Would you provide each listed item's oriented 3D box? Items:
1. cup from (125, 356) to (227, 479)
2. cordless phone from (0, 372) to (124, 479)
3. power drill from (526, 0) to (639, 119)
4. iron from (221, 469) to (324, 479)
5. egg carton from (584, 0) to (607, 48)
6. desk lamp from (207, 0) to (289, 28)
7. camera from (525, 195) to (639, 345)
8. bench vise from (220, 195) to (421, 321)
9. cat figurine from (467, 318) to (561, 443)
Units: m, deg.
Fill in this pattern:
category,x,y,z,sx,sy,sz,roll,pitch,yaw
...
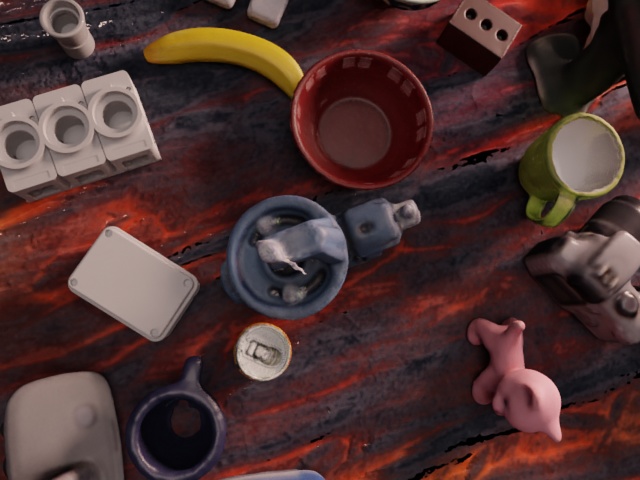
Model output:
category,x,y,z,sx,sy,sz,roll,pitch,yaw
cup,-0.135,0.172,0.570,0.092,0.095,0.118,12,81,-5
cordless phone,-0.242,0.199,0.507,0.094,0.185,0.147,-12,84,-8
power drill,0.312,-0.227,0.621,0.075,0.208,0.230,-16,85,-9
iron,-0.085,0.300,0.536,0.258,0.141,0.119,-4,83,-8
egg carton,0.382,-0.288,0.709,0.107,0.069,0.150,5,82,-6
desk lamp,-0.046,-0.370,0.593,0.118,0.213,0.203,20,81,-4
camera,0.335,0.025,0.646,0.143,0.100,0.137,45,80,0
bench vise,-0.002,-0.008,0.547,0.207,0.219,0.121,-38,88,-10
cat figurine,0.210,0.145,0.606,0.067,0.117,0.128,-4,83,-7
